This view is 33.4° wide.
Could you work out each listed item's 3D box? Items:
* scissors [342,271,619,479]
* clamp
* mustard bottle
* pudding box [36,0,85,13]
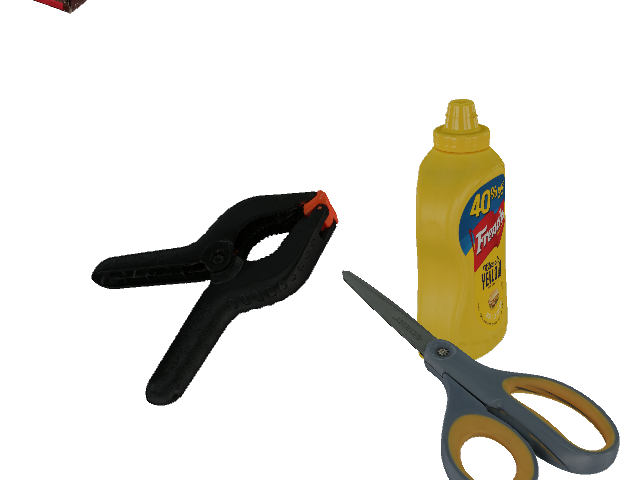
[{"bbox_3d":[0.060,0.077,0.572,0.202,0.016,0.096,25,46,34],"label":"scissors"},{"bbox_3d":[-0.062,0.030,0.696,0.171,0.120,0.039,-27,-29,6],"label":"clamp"},{"bbox_3d":[0.106,-0.010,0.798,0.058,0.192,0.096,10,24,34],"label":"mustard bottle"},{"bbox_3d":[-0.201,-0.220,0.801,0.090,0.039,0.113,20,38,7],"label":"pudding box"}]
